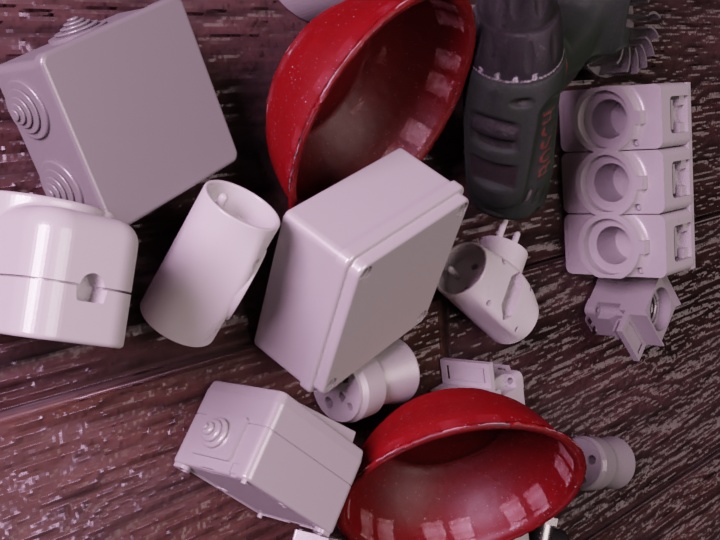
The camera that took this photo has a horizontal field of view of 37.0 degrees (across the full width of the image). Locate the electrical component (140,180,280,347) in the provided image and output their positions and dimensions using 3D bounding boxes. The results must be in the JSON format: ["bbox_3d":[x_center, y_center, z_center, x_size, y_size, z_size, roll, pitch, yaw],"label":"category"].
[{"bbox_3d":[-0.076,-0.010,0.572,0.044,0.077,0.079,29,22,-8],"label":"electrical component"}]

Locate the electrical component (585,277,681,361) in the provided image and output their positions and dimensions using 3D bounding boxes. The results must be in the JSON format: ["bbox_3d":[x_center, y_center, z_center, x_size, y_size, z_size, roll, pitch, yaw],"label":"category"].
[{"bbox_3d":[0.229,0.031,0.909,0.042,0.064,0.081,52,56,-35],"label":"electrical component"}]

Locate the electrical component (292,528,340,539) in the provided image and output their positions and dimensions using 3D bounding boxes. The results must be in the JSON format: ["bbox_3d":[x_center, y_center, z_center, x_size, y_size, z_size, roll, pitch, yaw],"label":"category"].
[{"bbox_3d":[-0.022,0.221,0.634,0.078,0.063,0.121,89,14,-77],"label":"electrical component"}]

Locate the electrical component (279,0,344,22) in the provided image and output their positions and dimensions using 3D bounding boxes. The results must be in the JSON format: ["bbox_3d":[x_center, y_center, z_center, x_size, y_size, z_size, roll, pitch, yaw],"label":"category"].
[{"bbox_3d":[-0.005,-0.204,0.638,0.108,0.060,0.108,-4,95,-48],"label":"electrical component"}]

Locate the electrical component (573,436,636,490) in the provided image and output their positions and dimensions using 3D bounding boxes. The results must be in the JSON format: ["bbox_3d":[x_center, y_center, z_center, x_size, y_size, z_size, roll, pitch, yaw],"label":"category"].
[{"bbox_3d":[0.197,0.161,0.895,0.055,0.045,0.045,11,84,-48],"label":"electrical component"}]

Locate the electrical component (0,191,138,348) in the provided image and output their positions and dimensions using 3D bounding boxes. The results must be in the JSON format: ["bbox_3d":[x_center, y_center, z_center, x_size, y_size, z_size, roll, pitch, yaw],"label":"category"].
[{"bbox_3d":[-0.144,-0.001,0.471,0.054,0.095,0.059,13,82,-47],"label":"electrical component"}]

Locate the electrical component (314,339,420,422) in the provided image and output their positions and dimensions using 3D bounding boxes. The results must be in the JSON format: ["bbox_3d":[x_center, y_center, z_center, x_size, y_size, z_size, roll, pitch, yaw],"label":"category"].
[{"bbox_3d":[0.004,0.069,0.676,0.055,0.045,0.045,-14,103,-46],"label":"electrical component"}]

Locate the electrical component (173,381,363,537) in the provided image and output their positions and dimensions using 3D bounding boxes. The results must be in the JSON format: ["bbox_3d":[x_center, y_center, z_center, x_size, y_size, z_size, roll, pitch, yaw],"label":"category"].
[{"bbox_3d":[-0.052,0.099,0.603,0.096,0.062,0.061,43,61,-40],"label":"electrical component"}]

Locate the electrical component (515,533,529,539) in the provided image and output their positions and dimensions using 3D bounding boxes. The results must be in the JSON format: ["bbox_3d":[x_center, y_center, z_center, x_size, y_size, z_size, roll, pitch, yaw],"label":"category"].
[{"bbox_3d":[0.088,0.183,0.777,0.079,0.044,0.077,-18,105,-46],"label":"electrical component"}]

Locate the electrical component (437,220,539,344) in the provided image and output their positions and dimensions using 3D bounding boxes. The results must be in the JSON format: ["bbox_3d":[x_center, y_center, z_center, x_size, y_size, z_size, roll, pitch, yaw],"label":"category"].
[{"bbox_3d":[0.098,0.002,0.777,0.077,0.043,0.079,40,64,-41],"label":"electrical component"}]

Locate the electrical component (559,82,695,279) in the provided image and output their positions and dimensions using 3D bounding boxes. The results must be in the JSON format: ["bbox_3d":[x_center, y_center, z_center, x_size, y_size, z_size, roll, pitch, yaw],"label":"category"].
[{"bbox_3d":[0.214,-0.072,0.867,0.062,0.089,0.150,-12,101,-47],"label":"electrical component"}]

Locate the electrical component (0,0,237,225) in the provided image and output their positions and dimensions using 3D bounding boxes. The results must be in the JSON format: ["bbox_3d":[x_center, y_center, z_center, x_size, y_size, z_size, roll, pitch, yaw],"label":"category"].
[{"bbox_3d":[-0.119,-0.076,0.529,0.100,0.048,0.099,-38,120,-40],"label":"electrical component"}]

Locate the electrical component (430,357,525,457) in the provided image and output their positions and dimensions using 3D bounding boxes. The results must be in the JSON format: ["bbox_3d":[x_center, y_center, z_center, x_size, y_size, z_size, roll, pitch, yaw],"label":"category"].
[{"bbox_3d":[0.087,0.100,0.774,0.064,0.042,0.081,-22,109,-49],"label":"electrical component"}]

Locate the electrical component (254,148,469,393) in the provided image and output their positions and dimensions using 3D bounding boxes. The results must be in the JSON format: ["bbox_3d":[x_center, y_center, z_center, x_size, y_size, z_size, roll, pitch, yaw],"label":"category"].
[{"bbox_3d":[0.000,0.000,0.625,0.109,0.056,0.108,-33,151,-41],"label":"electrical component"}]
